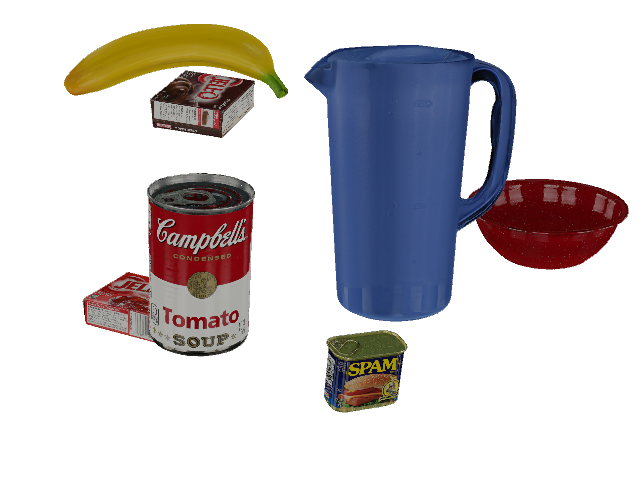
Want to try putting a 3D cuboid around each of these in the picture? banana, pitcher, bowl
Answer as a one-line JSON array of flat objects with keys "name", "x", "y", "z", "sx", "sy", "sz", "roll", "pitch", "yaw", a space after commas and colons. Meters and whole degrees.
[{"name": "banana", "x": -0.128, "y": -0.163, "z": 0.955, "sx": 0.197, "sy": 0.069, "sz": 0.037, "roll": -1, "pitch": -33, "yaw": -4}, {"name": "pitcher", "x": 0.080, "y": -0.055, "z": 0.973, "sx": 0.149, "sy": 0.243, "sz": 0.144, "roll": 14, "pitch": 22, "yaw": 39}, {"name": "bowl", "x": 0.230, "y": -0.013, "z": 1.093, "sx": 0.162, "sy": 0.055, "sz": 0.162, "roll": -1, "pitch": 22, "yaw": 0}]

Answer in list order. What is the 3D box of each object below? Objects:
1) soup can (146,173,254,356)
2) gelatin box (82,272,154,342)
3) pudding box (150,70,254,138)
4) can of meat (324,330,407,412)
[{"name": "soup can", "x": -0.078, "y": 0.015, "z": 0.692, "sx": 0.068, "sy": 0.102, "sz": 0.068, "roll": 3, "pitch": 22, "yaw": -1}, {"name": "gelatin box", "x": -0.163, "y": 0.061, "z": 0.990, "sx": 0.089, "sy": 0.030, "sz": 0.073, "roll": 12, "pitch": 23, "yaw": 22}, {"name": "pudding box", "x": -0.136, "y": -0.161, "z": 1.249, "sx": 0.090, "sy": 0.039, "sz": 0.113, "roll": 9, "pitch": 31, "yaw": 13}, {"name": "can of meat", "x": 0.056, "y": 0.170, "z": 1.382, "sx": 0.102, "sy": 0.084, "sz": 0.057, "roll": -5, "pitch": 26, "yaw": -22}]
